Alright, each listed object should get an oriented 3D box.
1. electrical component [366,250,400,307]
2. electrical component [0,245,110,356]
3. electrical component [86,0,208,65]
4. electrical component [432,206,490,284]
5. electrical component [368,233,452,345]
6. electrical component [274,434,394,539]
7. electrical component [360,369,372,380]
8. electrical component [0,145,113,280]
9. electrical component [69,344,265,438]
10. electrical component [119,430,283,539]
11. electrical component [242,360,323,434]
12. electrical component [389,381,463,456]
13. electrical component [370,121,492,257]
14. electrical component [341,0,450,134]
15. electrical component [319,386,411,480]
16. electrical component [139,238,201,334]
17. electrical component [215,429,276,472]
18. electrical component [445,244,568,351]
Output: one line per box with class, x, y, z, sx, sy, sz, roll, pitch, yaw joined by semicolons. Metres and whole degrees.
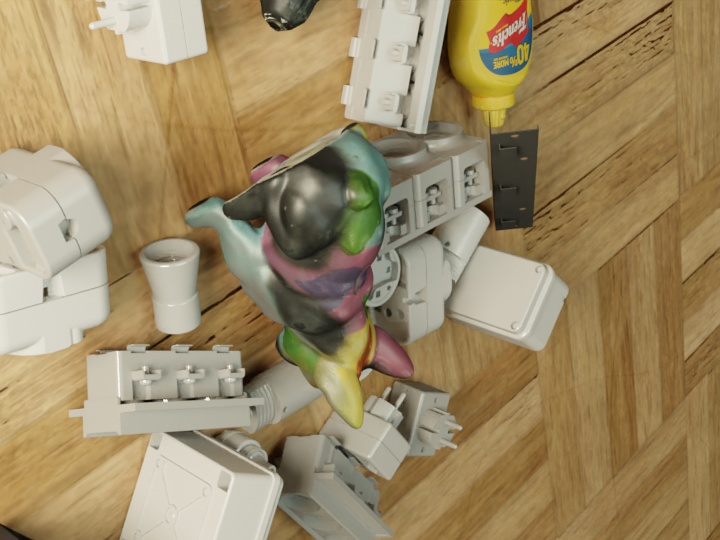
electrical component;0.000;0.000;0.946;0.055;0.047;0.055;-19;117;-43
electrical component;-0.216;0.018;0.708;0.095;0.054;0.059;-19;117;-43
electrical component;-0.150;-0.179;0.715;0.076;0.047;0.083;-27;123;-39
electrical component;0.087;-0.022;1.037;0.081;0.043;0.043;-59;138;-14
electrical component;0.045;0.014;0.996;0.059;0.054;0.095;-24;120;-41
electrical component;-0.028;0.201;0.969;0.121;0.079;0.063;53;39;-44
electrical component;-0.017;0.066;0.951;0.055;0.047;0.055;-19;117;-43
electrical component;-0.202;-0.039;0.671;0.059;0.095;0.053;-40;130;-31
electrical component;-0.144;0.089;0.805;0.121;0.079;0.063;5;78;-49
electrical component;-0.125;0.190;0.830;0.056;0.109;0.108;16;91;-47
electrical component;-0.073;0.106;0.905;0.081;0.043;0.043;-27;123;-39
electrical component;0.068;0.151;1.052;0.047;0.077;0.065;11;96;-49
electrical component;0.032;-0.076;0.921;0.150;0.089;0.061;-28;123;-39
electrical component;0.029;-0.180;0.899;0.063;0.079;0.121;5;100;-26
electrical component;0.015;0.142;0.999;0.076;0.066;0.047;-55;137;-18
electrical component;-0.139;0.014;0.803;0.044;0.044;0.065;-28;128;-39
electrical component;-0.094;0.156;0.887;0.035;0.061;0.035;-20;119;-43
electrical component;0.136;0.024;1.055;0.057;0.113;0.078;34;78;-51
